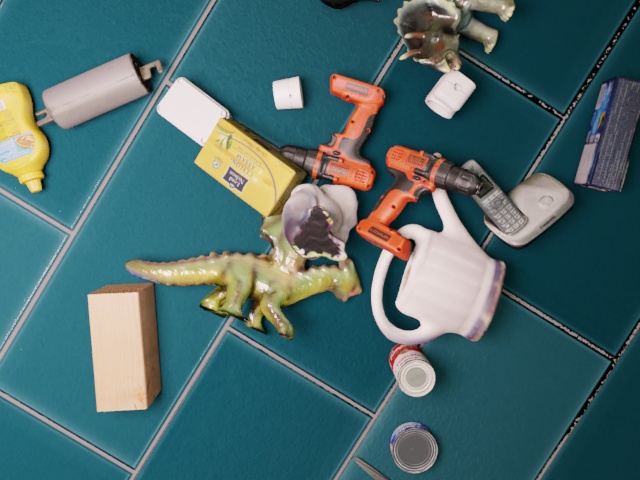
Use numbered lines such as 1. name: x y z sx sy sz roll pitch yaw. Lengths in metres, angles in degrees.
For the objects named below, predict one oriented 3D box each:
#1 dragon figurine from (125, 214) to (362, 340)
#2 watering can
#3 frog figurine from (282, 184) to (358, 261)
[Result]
1. dragon figurine: -0.115 0.033 0.935 0.410 0.121 0.245 25 76 -4
2. watering can: 0.229 0.032 0.923 0.224 0.103 0.349 23 84 1
3. frog figurine: 0.003 -0.045 0.898 0.121 0.163 0.136 -34 113 28
